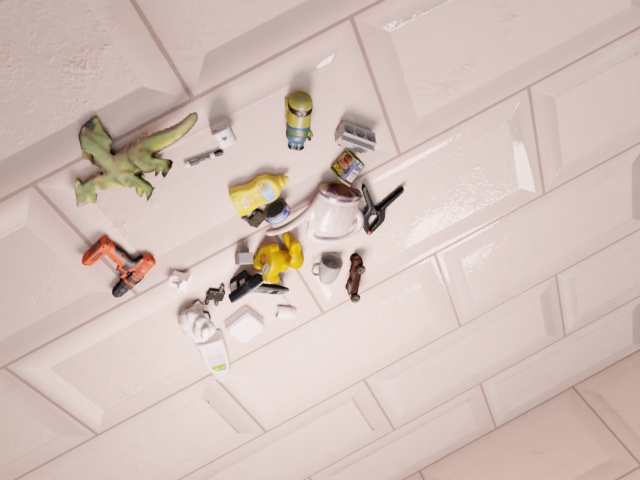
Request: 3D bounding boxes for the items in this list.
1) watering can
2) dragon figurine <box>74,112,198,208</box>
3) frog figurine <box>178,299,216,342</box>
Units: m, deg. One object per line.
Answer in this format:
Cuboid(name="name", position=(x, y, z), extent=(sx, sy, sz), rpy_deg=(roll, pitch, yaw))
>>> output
Cuboid(name="watering can", position=(0.005, -0.086, 1.706), extent=(0.348, 0.220, 0.106), rpy_deg=(2, 30, -27))
Cuboid(name="dragon figurine", position=(-0.536, -0.241, 1.408), extent=(0.241, 0.406, 0.124), rpy_deg=(30, 17, -25))
Cuboid(name="frog figurine", position=(-0.422, 0.301, 1.770), extent=(0.123, 0.134, 0.163), rpy_deg=(-6, 34, -15))
